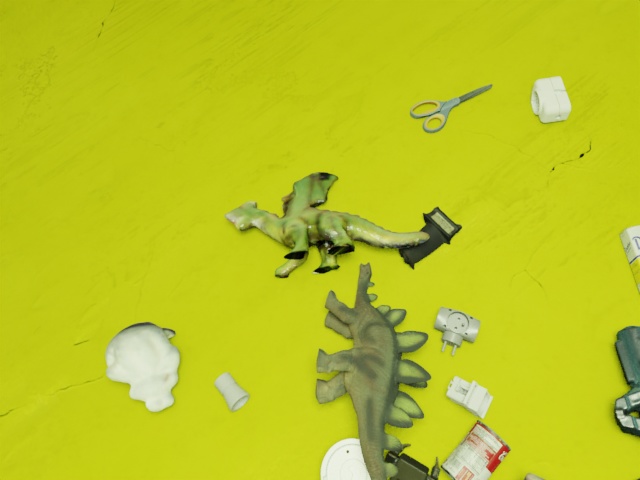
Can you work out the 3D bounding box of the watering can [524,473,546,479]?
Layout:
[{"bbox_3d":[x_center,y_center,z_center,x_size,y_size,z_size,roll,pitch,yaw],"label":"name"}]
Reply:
[{"bbox_3d":[0.277,0.447,0.775,0.225,0.103,0.349,-44,85,-4],"label":"watering can"}]

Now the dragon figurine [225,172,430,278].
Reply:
[{"bbox_3d":[0.003,-0.055,1.083,0.410,0.119,0.248,-9,57,3],"label":"dragon figurine"}]

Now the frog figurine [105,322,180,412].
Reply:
[{"bbox_3d":[-0.337,0.245,0.985,0.138,0.120,0.163,-6,52,-15],"label":"frog figurine"}]
